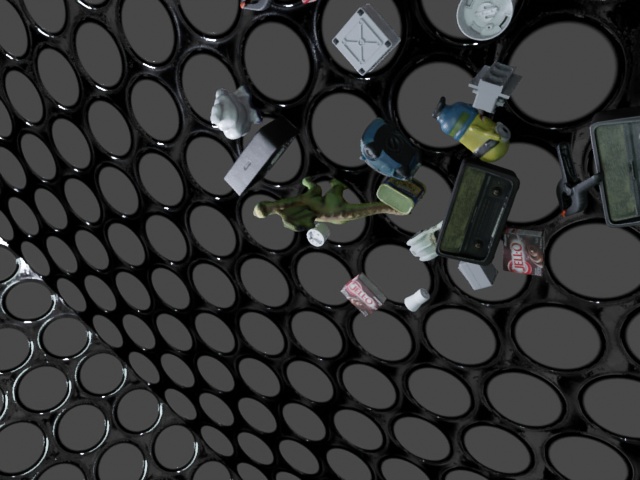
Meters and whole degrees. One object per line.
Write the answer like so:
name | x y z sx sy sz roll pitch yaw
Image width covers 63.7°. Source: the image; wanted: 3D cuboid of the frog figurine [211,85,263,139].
frog figurine | -0.246 -0.333 1.375 0.123 0.162 0.134 9 124 30

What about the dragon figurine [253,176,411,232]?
dragon figurine | 0.004 -0.067 1.332 0.411 0.247 0.120 9 119 31
